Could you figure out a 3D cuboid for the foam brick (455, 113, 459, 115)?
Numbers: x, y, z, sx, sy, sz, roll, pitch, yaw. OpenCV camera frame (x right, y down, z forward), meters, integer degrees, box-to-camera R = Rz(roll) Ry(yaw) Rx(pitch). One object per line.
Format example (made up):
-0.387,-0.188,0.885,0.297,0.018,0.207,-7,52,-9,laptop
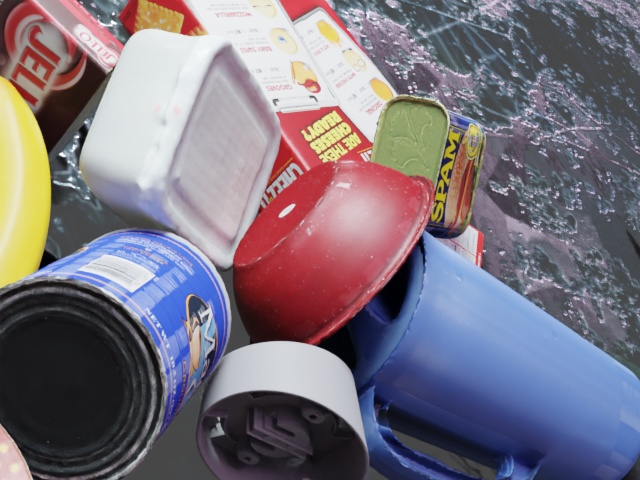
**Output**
0.090,-0.081,0.936,0.078,0.051,0.053,7,53,-39,foam brick

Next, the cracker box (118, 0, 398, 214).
-0.032,-0.123,0.844,0.163,0.072,0.214,-25,76,-50,cracker box

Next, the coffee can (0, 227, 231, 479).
-0.109,0.054,0.544,0.103,0.103,0.140,45,12,-2,coffee can

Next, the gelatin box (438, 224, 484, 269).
0.091,0.005,0.878,0.089,0.030,0.073,32,41,-17,gelatin box

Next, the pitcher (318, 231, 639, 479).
0.112,0.101,0.738,0.242,0.149,0.145,29,0,-26,pitcher

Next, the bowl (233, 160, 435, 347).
-0.004,0.001,0.678,0.055,0.162,0.162,45,37,-17,bowl

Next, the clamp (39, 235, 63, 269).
-0.233,-0.024,0.592,0.171,0.039,0.120,48,32,-2,clamp

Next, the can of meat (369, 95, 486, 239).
0.081,-0.051,0.805,0.058,0.102,0.083,14,4,30,can of meat

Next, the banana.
-0.180,-0.009,0.577,0.069,0.037,0.197,35,44,-27,banana

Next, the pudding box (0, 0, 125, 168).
-0.179,-0.102,0.649,0.090,0.114,0.039,44,35,-3,pudding box
